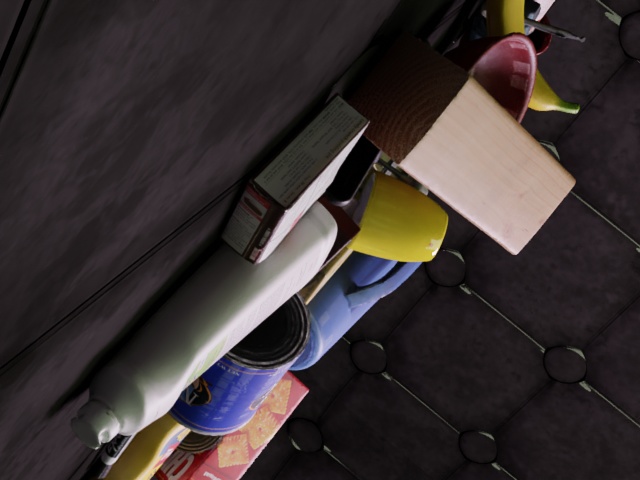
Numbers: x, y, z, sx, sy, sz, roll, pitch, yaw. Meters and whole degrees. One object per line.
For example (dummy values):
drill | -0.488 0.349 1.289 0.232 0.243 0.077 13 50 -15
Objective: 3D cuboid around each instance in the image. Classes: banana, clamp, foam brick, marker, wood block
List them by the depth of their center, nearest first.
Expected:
wood block | 0.124 -0.079 0.919 0.090 0.091 0.205 -51 138 7
clamp | 0.056 -0.106 1.017 0.164 0.036 0.210 -60 177 3
foam brick | -0.007 0.001 1.058 0.078 0.053 0.051 -45 178 18
banana | 0.201 -0.209 1.070 0.069 0.198 0.037 -21 -158 0
marker | -0.209 0.210 1.115 0.121 0.020 0.020 -53 175 30

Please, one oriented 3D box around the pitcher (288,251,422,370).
pitcher | 0.015 0.058 1.346 0.242 0.145 0.149 -45 169 -51

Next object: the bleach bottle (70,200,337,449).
bleach bottle | -0.089 0.061 0.807 0.250 0.068 0.103 -44 167 -39

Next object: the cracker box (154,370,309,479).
cracker box | -0.135 0.241 1.416 0.213 0.072 0.164 -50 -153 -10

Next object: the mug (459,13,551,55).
mug | 0.222 -0.254 1.309 0.082 0.093 0.117 132 -36 -58

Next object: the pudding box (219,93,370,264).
pudding box | -0.019 -0.045 0.788 0.113 0.039 0.090 -51 176 -33

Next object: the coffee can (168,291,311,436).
coffee can | -0.080 0.100 0.953 0.102 0.103 0.140 -47 175 -40

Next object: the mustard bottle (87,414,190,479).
mustard bottle | -0.189 0.226 1.210 0.191 0.058 0.096 -51 174 -9

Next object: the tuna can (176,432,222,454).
tuna can | -0.156 0.219 1.315 0.086 0.086 0.034 -50 177 -8

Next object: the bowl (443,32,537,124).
bowl | 0.141 -0.133 1.030 0.161 0.055 0.162 -35 143 -32

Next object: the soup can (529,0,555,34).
soup can | 0.239 -0.290 1.210 0.068 0.068 0.102 -48 175 -37

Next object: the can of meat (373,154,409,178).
can of meat | 0.111 -0.122 1.404 0.084 0.057 0.102 -52 176 -19

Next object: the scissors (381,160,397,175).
scissors | 0.111 -0.138 1.316 0.201 0.016 0.096 -40 137 -26
